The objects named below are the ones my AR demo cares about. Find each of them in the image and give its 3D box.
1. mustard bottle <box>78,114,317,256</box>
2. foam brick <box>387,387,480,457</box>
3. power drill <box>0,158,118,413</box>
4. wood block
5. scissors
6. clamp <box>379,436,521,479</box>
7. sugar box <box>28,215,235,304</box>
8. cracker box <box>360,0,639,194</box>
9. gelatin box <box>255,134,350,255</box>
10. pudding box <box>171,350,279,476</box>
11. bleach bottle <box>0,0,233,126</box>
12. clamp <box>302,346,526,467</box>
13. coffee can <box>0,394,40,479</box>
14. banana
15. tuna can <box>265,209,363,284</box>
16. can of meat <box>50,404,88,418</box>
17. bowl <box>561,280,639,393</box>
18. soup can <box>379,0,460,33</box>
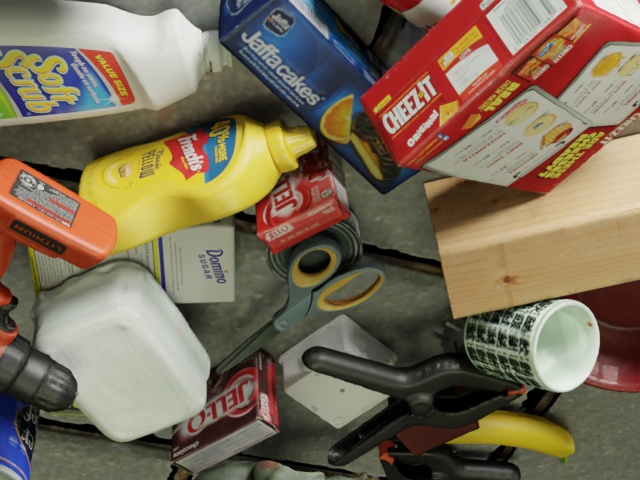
[{"bbox_3d":[-0.094,-0.053,0.845,0.192,0.096,0.058,-17,129,11],"label":"mustard bottle"},{"bbox_3d":[0.117,0.178,1.107,0.078,0.053,0.051,-30,128,19],"label":"foam brick"},{"bbox_3d":[-0.234,0.042,0.818,0.184,0.057,0.188,32,118,-21],"label":"power drill"},{"bbox_3d":[0.202,-0.012,0.914,0.206,0.090,0.091,-13,133,6],"label":"wood block"},{"bbox_3d":[-0.037,0.058,0.959,0.202,0.016,0.096,-26,129,19],"label":"scissors"},{"bbox_3d":[0.127,0.268,1.201,0.171,0.039,0.120,24,121,-20],"label":"clamp"},{"bbox_3d":[-0.162,0.012,0.934,0.176,0.048,0.093,-3,132,-7],"label":"sugar box"},{"bbox_3d":[0.157,-0.116,0.770,0.164,0.072,0.213,-42,153,30],"label":"cracker box"},{"bbox_3d":[-0.017,-0.040,0.868,0.073,0.089,0.030,-25,130,18],"label":"gelatin box"},{"bbox_3d":[-0.094,0.169,1.054,0.114,0.090,0.039,-32,128,23],"label":"pudding box"},{"bbox_3d":[-0.191,-0.137,0.784,0.250,0.068,0.102,-6,132,-3],"label":"bleach bottle"},{"bbox_3d":[0.091,0.158,1.032,0.210,0.036,0.164,-4,132,0],"label":"clamp"},{"bbox_3d":[-0.321,0.185,1.014,0.103,0.140,0.103,-2,133,-3],"label":"coffee can"},{"bbox_3d":[0.202,0.213,1.156,0.197,0.037,0.070,14,129,-17],"label":"banana"},{"bbox_3d":[-0.006,0.001,0.945,0.086,0.034,0.086,-2,133,-3],"label":"tuna can"},{"bbox_3d":[-0.213,0.122,1.024,0.102,0.057,0.084,5,129,-10],"label":"can of meat"},{"bbox_3d":[0.287,0.073,1.005,0.162,0.055,0.162,10,135,10],"label":"bowl"},{"bbox_3d":[0.071,-0.190,0.752,0.102,0.068,0.069,28,124,-28],"label":"soup can"}]
